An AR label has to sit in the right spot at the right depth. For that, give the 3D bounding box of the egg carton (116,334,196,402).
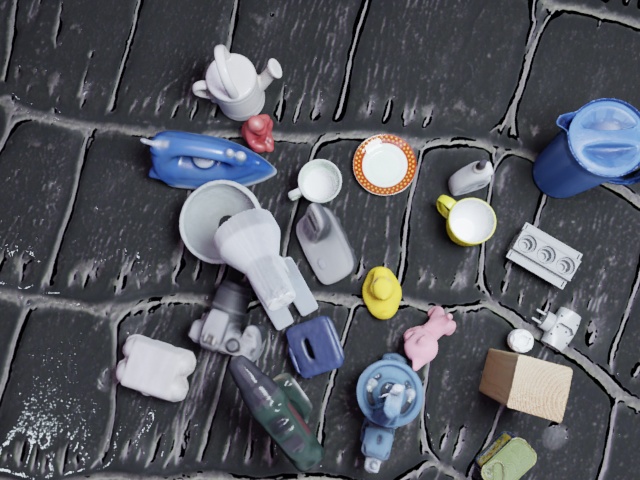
[{"bbox_3d":[-0.321,0.252,1.122,0.150,0.069,0.107,16,83,5],"label":"egg carton"}]

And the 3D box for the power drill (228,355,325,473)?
[{"bbox_3d":[-0.075,0.300,1.032,0.075,0.208,0.229,-38,82,-2],"label":"power drill"}]

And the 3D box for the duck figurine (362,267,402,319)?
[{"bbox_3d":[0.121,0.101,1.111,0.077,0.086,0.104,-5,82,3],"label":"duck figurine"}]

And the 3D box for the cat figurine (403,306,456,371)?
[{"bbox_3d":[0.204,0.184,1.079,0.128,0.118,0.067,-44,82,-3],"label":"cat figurine"}]

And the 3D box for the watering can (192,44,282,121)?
[{"bbox_3d":[-0.165,-0.318,1.127,0.173,0.194,0.101,-32,82,-1],"label":"watering can"}]

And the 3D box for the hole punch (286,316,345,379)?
[{"bbox_3d":[-0.011,0.208,1.100,0.101,0.091,0.108,-22,82,0],"label":"hole punch"}]

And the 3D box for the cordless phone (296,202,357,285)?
[{"bbox_3d":[0.010,0.004,1.079,0.094,0.185,0.147,-29,82,-1],"label":"cordless phone"}]

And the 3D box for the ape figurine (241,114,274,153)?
[{"bbox_3d":[-0.126,-0.224,1.164,0.076,0.092,0.078,31,85,7],"label":"ape figurine"}]

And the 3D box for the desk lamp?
[{"bbox_3d":[-0.094,0.058,1.063,0.118,0.213,0.203,-31,82,-1],"label":"desk lamp"}]

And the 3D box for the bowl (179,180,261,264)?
[{"bbox_3d":[-0.192,-0.031,1.150,0.167,0.075,0.167,0,82,3],"label":"bowl"}]

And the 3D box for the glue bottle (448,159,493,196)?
[{"bbox_3d":[0.294,-0.125,1.088,0.078,0.173,0.037,-15,82,1],"label":"glue bottle"}]

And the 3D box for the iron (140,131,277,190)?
[{"bbox_3d":[-0.221,-0.166,1.136,0.258,0.141,0.119,6,83,4],"label":"iron"}]

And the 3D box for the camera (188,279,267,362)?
[{"bbox_3d":[-0.170,0.154,1.111,0.143,0.101,0.137,19,84,5],"label":"camera"}]

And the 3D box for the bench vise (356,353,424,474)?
[{"bbox_3d":[0.128,0.311,1.015,0.121,0.220,0.207,-4,82,3],"label":"bench vise"}]
